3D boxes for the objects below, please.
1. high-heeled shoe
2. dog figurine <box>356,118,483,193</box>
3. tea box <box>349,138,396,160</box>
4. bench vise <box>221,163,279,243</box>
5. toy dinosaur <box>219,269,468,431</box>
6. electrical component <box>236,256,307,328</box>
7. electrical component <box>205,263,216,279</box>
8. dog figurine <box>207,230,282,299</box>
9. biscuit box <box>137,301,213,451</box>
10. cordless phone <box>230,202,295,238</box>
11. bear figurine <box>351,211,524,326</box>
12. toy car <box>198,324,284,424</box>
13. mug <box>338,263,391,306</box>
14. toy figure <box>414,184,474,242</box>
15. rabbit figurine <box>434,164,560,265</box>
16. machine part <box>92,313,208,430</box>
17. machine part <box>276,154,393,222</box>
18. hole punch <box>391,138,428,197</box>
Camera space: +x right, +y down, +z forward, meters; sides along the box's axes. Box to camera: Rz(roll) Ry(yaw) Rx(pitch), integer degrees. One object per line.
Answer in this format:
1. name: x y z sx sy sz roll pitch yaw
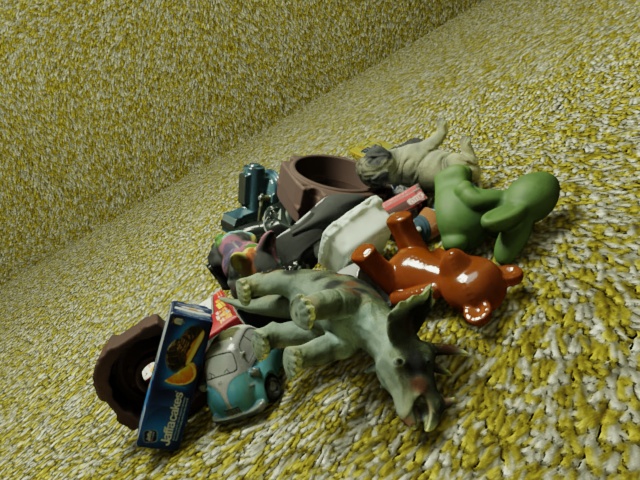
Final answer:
1. high-heeled shoe: -0.002 -0.003 0.983 0.145 0.086 0.248 -28 -15 -20
2. dog figurine: 0.181 -0.118 0.989 0.190 0.121 0.172 -27 48 -14
3. tea box: 0.139 -0.175 1.255 0.068 0.098 0.170 -31 19 -4
4. bench vise: -0.117 -0.077 1.314 0.240 0.223 0.129 -8 9 -38
5. toy dinosaur: 0.013 0.094 0.703 0.192 0.131 0.405 -4 13 -28
6. electrical component: -0.063 0.104 0.864 0.134 0.114 0.058 -25 18 21
7. electrical component: -0.210 0.062 1.246 0.075 0.047 0.119 -38 21 -17
8. dog figurine: -0.134 0.032 0.979 0.108 0.191 0.219 -31 -18 -19
9. biscuit box: -0.207 0.193 0.765 0.059 0.063 0.202 -142 67 -72
10. cordless phone: -0.116 -0.020 1.140 0.184 0.088 0.147 -15 23 4
11. bear figurine: 0.154 0.038 0.717 0.120 0.131 0.196 -42 18 -20
12. toy car: -0.114 0.178 0.783 0.109 0.102 0.162 -20 25 23
13. mug: 0.060 0.068 0.837 0.107 0.080 0.109 -17 22 49
14. toy figure: 0.206 -0.042 0.920 0.154 0.058 0.064 -37 -7 -9
15. rabbit figurine: 0.258 -0.050 0.782 0.170 0.121 0.159 -18 30 32
16. machine part: -0.247 0.201 0.818 0.179 0.179 0.056 -33 18 -7
17. machine part: 0.027 -0.100 1.077 0.201 0.087 0.202 -3 30 -23
18. hole punch: 0.193 -0.132 1.123 0.142 0.092 0.116 -26 56 -8
